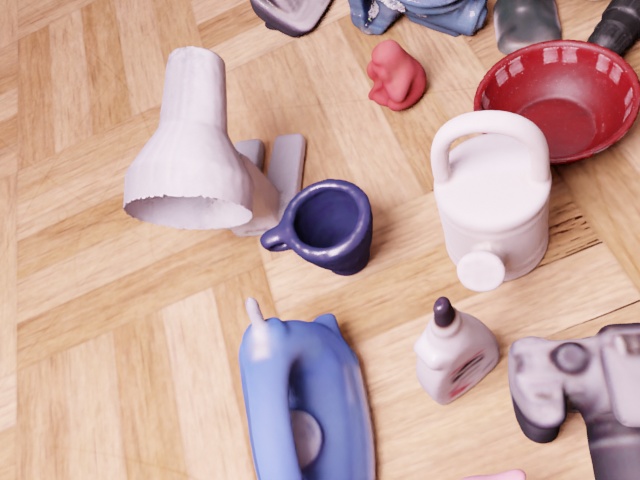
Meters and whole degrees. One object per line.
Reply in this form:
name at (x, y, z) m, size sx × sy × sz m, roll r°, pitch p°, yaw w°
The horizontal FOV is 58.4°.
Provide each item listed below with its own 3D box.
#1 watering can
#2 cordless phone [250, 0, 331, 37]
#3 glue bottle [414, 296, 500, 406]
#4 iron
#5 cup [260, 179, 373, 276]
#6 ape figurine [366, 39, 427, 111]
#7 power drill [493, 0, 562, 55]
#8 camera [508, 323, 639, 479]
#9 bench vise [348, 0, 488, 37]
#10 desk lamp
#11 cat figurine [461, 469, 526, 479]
watering can at (0.153, -0.038, 0.506) m, size 0.100 × 0.194 × 0.172 m, roll -16°, pitch 58°, yaw 11°
cordless phone at (-0.050, -0.389, 0.776) m, size 0.093 × 0.185 × 0.148 m, roll 14°, pitch 68°, yaw 26°
glue bottle at (0.107, 0.085, 0.467) m, size 0.078 × 0.173 × 0.037 m, roll -41°, pitch 57°, yaw -5°
iron at (-0.020, 0.176, 0.480) m, size 0.118 × 0.142 × 0.258 m, roll -18°, pitch 58°, yaw 10°
cup at (0.005, 0.002, 0.595) m, size 0.117 × 0.095 × 0.091 m, roll -18°, pitch 58°, yaw 9°
ape figurine at (0.086, -0.200, 0.680) m, size 0.076 × 0.092 × 0.078 m, roll -13°, pitch 59°, yaw 13°
power drill at (0.225, -0.311, 0.623) m, size 0.075 × 0.209 × 0.229 m, roll -7°, pitch 60°, yaw 16°
camera at (0.223, 0.141, 0.438) m, size 0.143 × 0.101 × 0.137 m, roll -7°, pitch 60°, yaw 16°
bench vise at (0.087, -0.333, 0.676) m, size 0.207 × 0.220 × 0.121 m, roll 1°, pitch 63°, yaw 20°
desk lamp at (-0.106, -0.082, 0.609) m, size 0.117 × 0.214 × 0.203 m, roll -4°, pitch 61°, yaw 17°
cat figurine at (0.101, 0.219, 0.428) m, size 0.127 × 0.118 × 0.067 m, roll -22°, pitch 57°, yaw 7°
